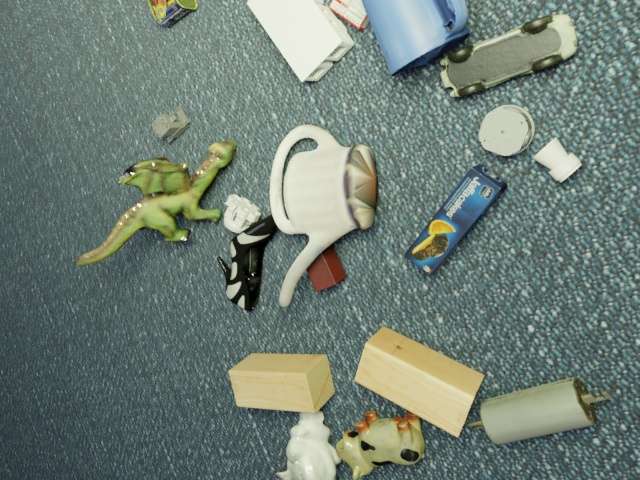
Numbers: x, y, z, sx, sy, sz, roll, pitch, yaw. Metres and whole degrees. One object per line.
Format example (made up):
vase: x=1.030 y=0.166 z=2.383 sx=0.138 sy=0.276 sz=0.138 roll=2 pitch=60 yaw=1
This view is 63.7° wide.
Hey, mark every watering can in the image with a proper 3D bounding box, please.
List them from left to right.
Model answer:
watering can: x=0.003 y=-0.048 z=0.961 sx=0.224 sy=0.104 sz=0.349 roll=-4 pitch=85 yaw=31

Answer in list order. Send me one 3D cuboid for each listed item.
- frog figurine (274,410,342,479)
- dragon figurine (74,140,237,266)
frog figurine: x=-0.011 y=0.453 z=1.102 sx=0.123 sy=0.136 sz=0.160 roll=7 pitch=72 yaw=64
dragon figurine: x=-0.344 y=-0.089 z=1.061 sx=0.124 sy=0.413 sz=0.237 roll=51 pitch=162 yaw=26
